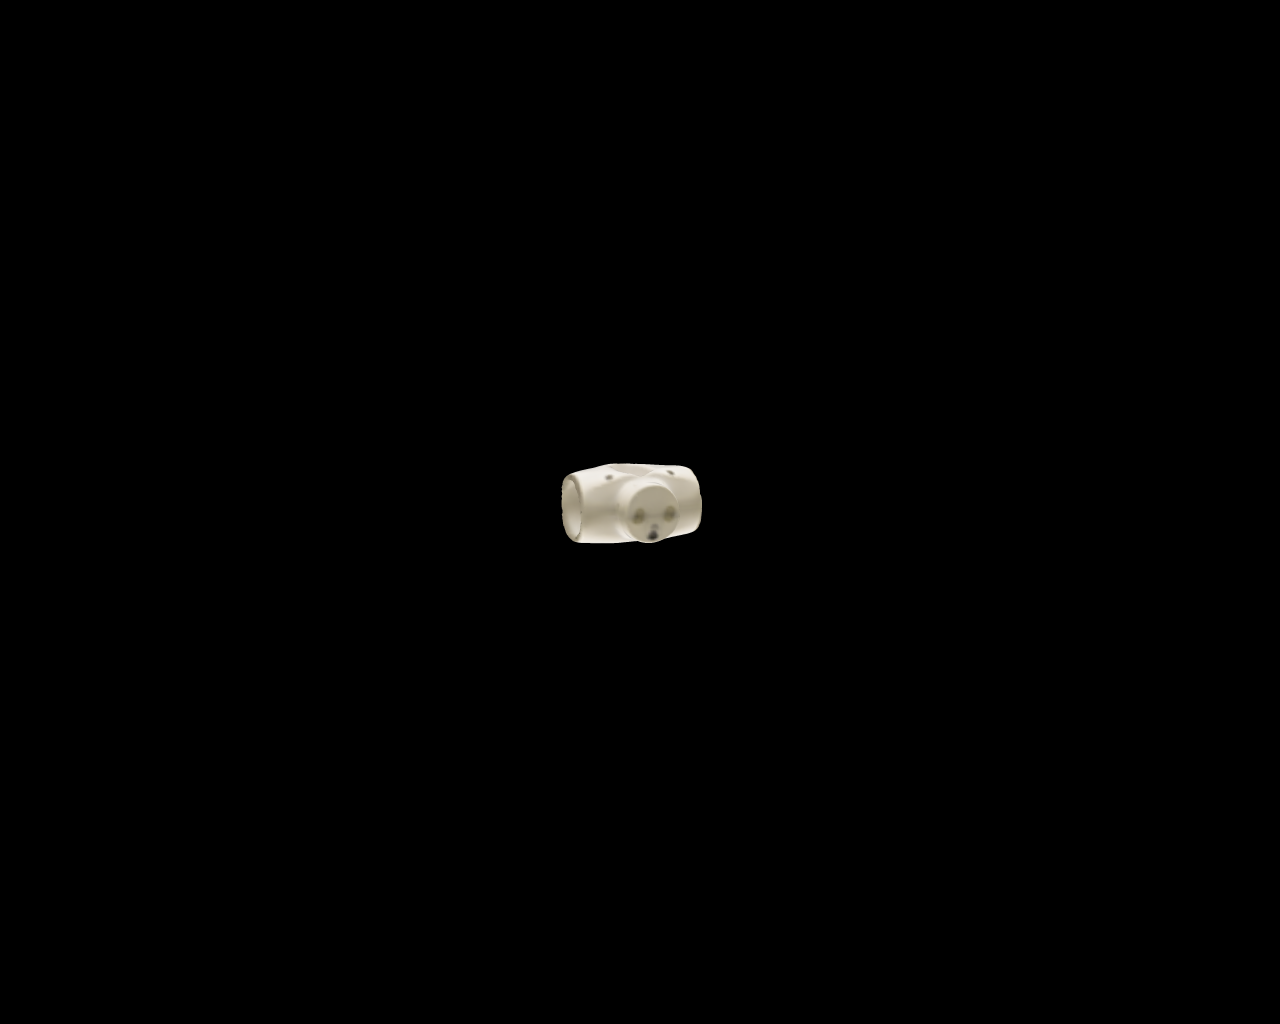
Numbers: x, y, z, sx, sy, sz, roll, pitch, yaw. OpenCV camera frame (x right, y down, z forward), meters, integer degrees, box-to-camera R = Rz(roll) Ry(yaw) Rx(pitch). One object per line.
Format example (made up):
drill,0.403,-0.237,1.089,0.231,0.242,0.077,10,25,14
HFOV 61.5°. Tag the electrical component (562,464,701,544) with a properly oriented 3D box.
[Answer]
electrical component,0.001,-0.003,0.650,0.077,0.043,0.079,-4,12,-20
